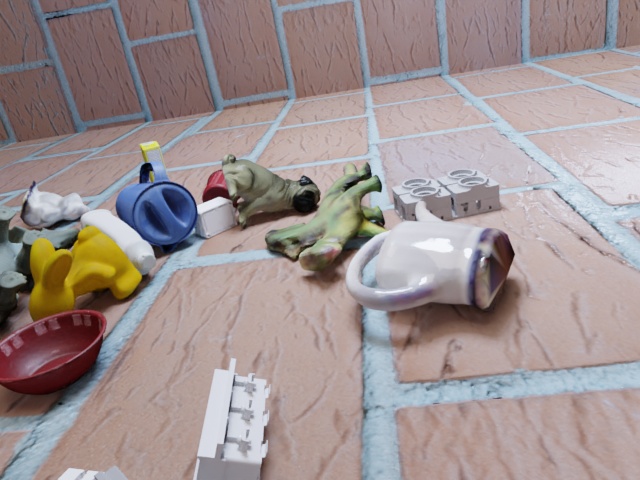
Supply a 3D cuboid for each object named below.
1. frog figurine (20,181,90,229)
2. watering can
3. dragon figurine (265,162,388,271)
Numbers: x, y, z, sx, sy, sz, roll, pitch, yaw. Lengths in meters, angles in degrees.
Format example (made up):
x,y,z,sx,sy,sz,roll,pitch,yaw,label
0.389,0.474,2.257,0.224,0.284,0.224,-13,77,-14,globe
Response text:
x,y,z,sx,sy,sz,roll,pitch,yaw,label
-0.703,-0.079,1.374,0.158,0.122,0.138,20,2,-24,frog figurine
0.180,0.011,0.782,0.224,0.102,0.353,6,28,30,watering can
0.003,-0.051,1.005,0.243,0.120,0.417,-19,23,-2,dragon figurine
